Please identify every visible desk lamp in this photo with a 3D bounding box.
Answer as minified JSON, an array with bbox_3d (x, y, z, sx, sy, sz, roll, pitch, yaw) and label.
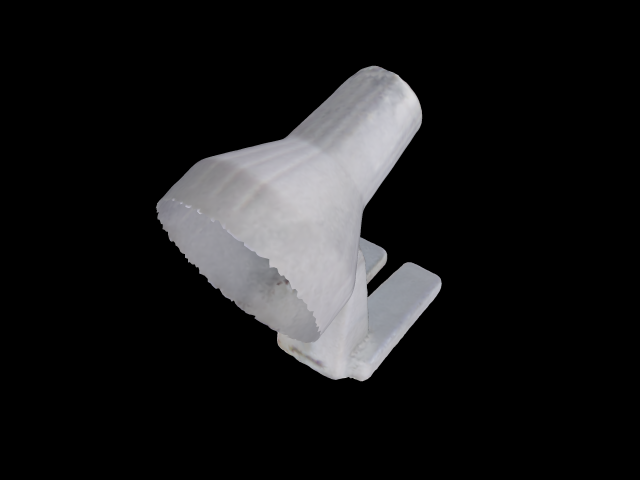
[{"bbox_3d":[0.004,0.001,0.400,0.117,0.214,0.204,27,49,27],"label":"desk lamp"}]
